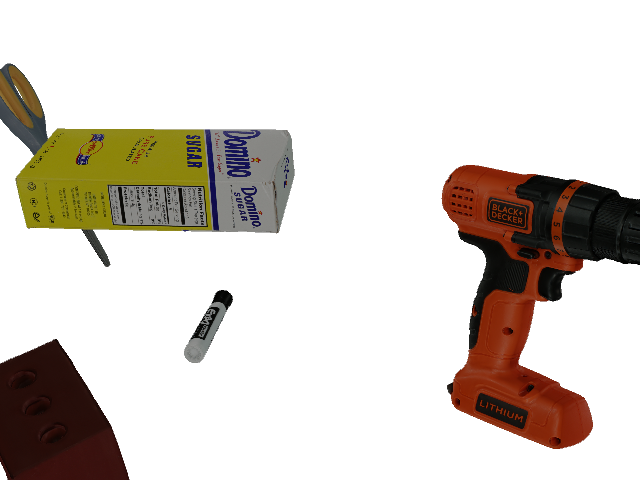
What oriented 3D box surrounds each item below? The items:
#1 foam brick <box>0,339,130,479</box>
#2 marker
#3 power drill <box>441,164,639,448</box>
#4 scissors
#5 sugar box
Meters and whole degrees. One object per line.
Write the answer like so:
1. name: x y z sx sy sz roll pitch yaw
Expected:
1. foam brick: -0.138 0.100 0.542 0.053 0.051 0.078 -25 42 -22
2. marker: -0.105 0.079 1.018 0.020 0.020 0.121 0 23 10
3. power drill: 0.163 0.047 0.756 0.057 0.188 0.185 -11 21 -43
4. scissors: -0.237 -0.076 0.937 0.016 0.201 0.096 -27 25 9
5. sugar box: -0.110 -0.044 0.743 0.176 0.048 0.093 -2 28 7
